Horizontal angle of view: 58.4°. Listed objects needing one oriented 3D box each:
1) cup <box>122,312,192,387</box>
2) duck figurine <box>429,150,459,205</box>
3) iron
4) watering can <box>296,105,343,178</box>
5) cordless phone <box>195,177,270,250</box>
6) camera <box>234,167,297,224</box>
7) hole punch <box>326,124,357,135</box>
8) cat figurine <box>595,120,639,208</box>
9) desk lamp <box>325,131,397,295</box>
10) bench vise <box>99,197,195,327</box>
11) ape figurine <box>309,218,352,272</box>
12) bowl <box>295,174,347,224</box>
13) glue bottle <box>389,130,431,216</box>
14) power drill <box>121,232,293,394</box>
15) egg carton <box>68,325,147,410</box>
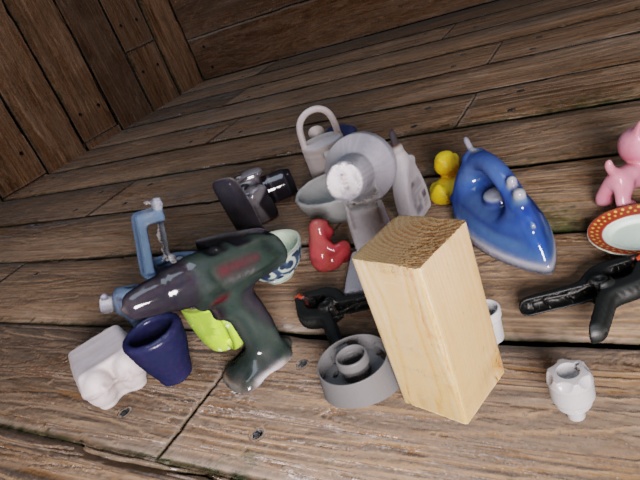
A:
[{"bbox_3d":[-0.233,0.164,0.868,0.091,0.095,0.117,-17,26,10],"label":"cup"},{"bbox_3d":[0.238,-0.123,1.073,0.077,0.086,0.105,1,34,39],"label":"duck figurine"},{"bbox_3d":[0.277,-0.064,0.868,0.118,0.142,0.258,-21,26,0],"label":"iron"},{"bbox_3d":[0.006,-0.208,1.285,0.101,0.194,0.172,-31,28,-19],"label":"watering can"},{"bbox_3d":[-0.180,-0.033,1.101,0.147,0.185,0.094,-12,28,19],"label":"cordless phone"},{"bbox_3d":[-0.125,-0.116,1.317,0.137,0.101,0.143,-23,26,-3],"label":"camera"},{"bbox_3d":[0.041,-0.227,1.413,0.101,0.091,0.108,-38,30,-30],"label":"hole punch"},{"bbox_3d":[0.469,-0.122,0.861,0.128,0.118,0.067,-32,28,-20],"label":"cat figurine"},{"bbox_3d":[0.072,-0.051,0.915,0.117,0.214,0.203,-13,27,17],"label":"desk lamp"},{"bbox_3d":[-0.284,0.051,0.980,0.208,0.220,0.121,-36,30,-27],"label":"bench vise"},{"bbox_3d":[0.009,0.004,0.996,0.076,0.092,0.077,-30,27,-17],"label":"ape figurine"},{"bbox_3d":[0.039,-0.080,1.154,0.167,0.075,0.167,-17,26,9],"label":"bowl"},{"bbox_3d":[0.152,-0.118,1.028,0.037,0.173,0.078,1,34,38],"label":"glue bottle"},{"bbox_3d":[-0.126,0.101,0.779,0.230,0.209,0.075,-37,30,-29],"label":"power drill"},{"bbox_3d":[-0.334,0.199,0.907,0.107,0.069,0.149,-33,28,-22],"label":"egg carton"}]
